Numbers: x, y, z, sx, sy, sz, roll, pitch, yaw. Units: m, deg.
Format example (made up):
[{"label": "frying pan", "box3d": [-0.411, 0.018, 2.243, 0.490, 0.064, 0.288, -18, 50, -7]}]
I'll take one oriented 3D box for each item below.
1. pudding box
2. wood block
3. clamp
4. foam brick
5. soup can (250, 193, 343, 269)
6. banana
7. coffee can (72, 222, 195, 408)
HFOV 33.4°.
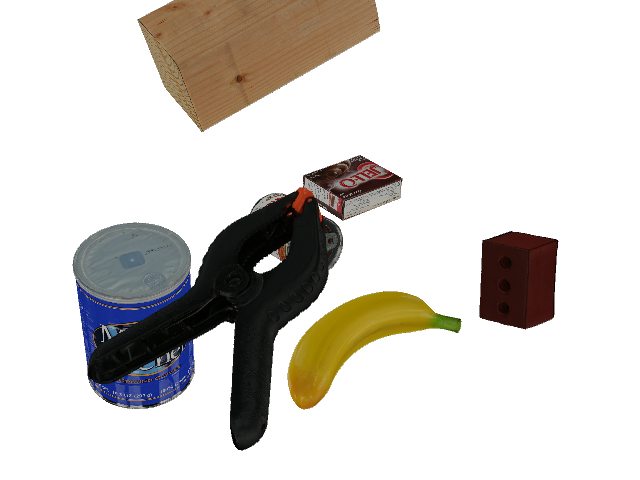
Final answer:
[{"label": "pudding box", "box3d": [0.045, -0.075, 1.505, 0.113, 0.039, 0.090, -24, 39, -33]}, {"label": "wood block", "box3d": [-0.056, -0.207, 1.028, 0.206, 0.091, 0.090, -31, 52, -12]}, {"label": "clamp", "box3d": [-0.041, 0.042, 0.622, 0.120, 0.171, 0.039, 30, -23, 28]}, {"label": "foam brick", "box3d": [0.183, 0.036, 0.986, 0.053, 0.078, 0.051, 12, 20, 41]}, {"label": "soup can", "box3d": [-0.029, -0.008, 1.180, 0.068, 0.068, 0.102, 0, 18, -31]}, {"label": "banana", "box3d": [0.029, 0.075, 0.829, 0.070, 0.037, 0.197, 18, 27, 38]}, {"label": "coffee can", "box3d": [-0.168, 0.069, 0.977, 0.103, 0.140, 0.103, 2, 40, -2]}]
